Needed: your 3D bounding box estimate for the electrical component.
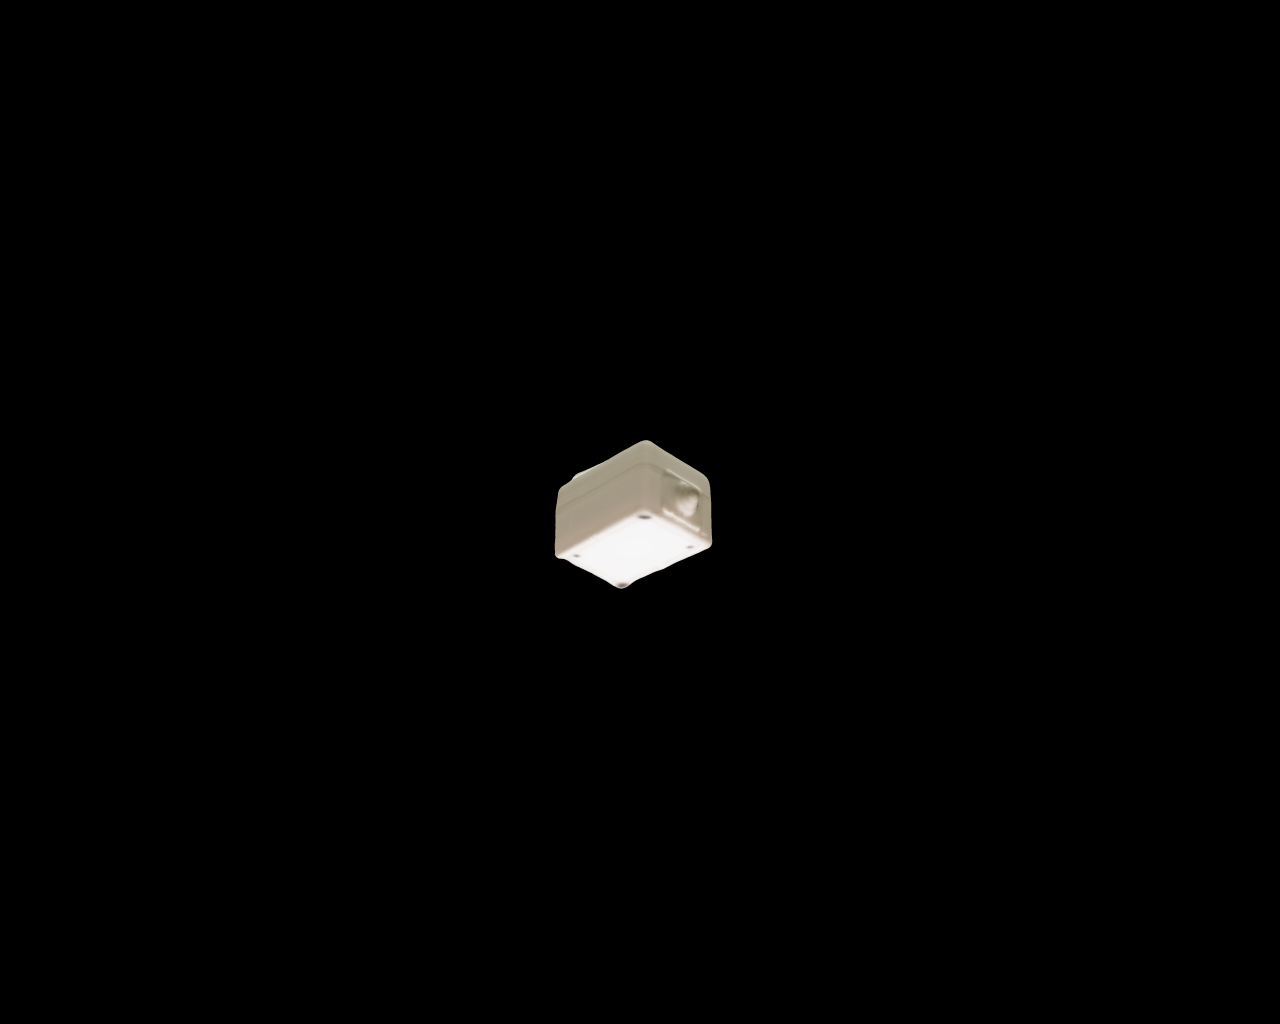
[{"bbox_3d":[0.001,-0.003,0.650,0.096,0.061,0.061,-27,-42,36],"label":"electrical component"}]
